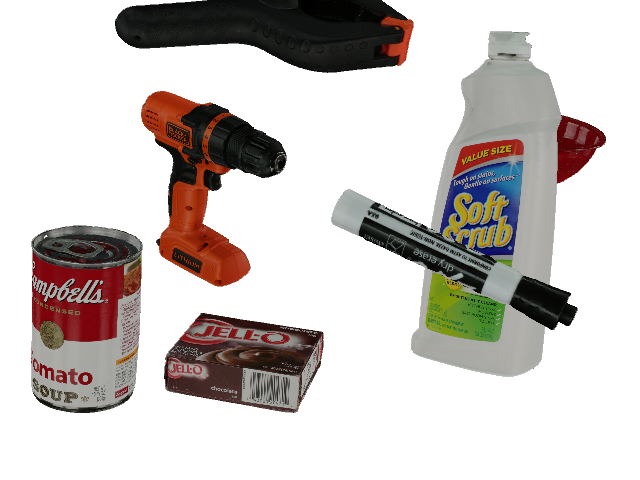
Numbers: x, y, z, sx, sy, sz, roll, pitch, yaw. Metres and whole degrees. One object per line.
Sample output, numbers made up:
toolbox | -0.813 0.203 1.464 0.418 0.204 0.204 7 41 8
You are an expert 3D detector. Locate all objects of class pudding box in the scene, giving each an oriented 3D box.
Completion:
pudding box | -0.061 0.099 0.880 0.113 0.039 0.090 10 21 9

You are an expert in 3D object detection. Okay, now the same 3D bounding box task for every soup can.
soup can | -0.150 0.049 0.679 0.068 0.102 0.068 6 20 -2

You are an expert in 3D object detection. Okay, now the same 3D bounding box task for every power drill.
power drill | -0.110 -0.049 1.108 0.185 0.188 0.057 27 37 34

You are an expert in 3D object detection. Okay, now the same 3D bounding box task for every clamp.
clamp | -0.034 -0.134 0.640 0.171 0.120 0.039 20 -37 14

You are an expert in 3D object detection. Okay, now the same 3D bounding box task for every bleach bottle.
bleach bottle | 0.127 -0.030 0.805 0.103 0.251 0.067 11 15 35

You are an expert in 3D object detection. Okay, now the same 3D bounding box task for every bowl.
bowl | 0.238 -0.104 1.214 0.162 0.055 0.162 5 23 -2

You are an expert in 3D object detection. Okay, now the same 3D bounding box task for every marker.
marker | 0.062 0.009 0.497 0.121 0.020 0.020 26 7 15
